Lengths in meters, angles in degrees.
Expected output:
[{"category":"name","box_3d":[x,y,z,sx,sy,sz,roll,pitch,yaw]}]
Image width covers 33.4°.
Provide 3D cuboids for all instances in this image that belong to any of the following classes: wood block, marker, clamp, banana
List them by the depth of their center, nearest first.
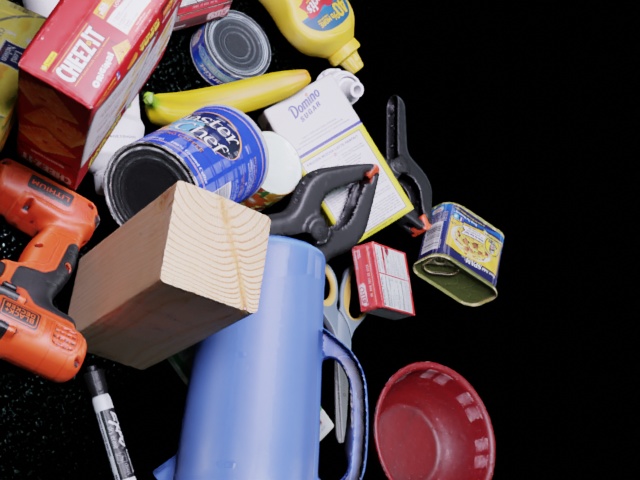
[{"category":"wood block","box_3d":[-0.137,0.038,0.923,0.090,0.207,0.091,22,60,-27]},{"category":"marker","box_3d":[-0.188,0.171,0.955,0.020,0.020,0.121,-12,79,-38]},{"category":"clamp","box_3d":[-0.007,0.001,1.100,0.209,0.036,0.164,-40,113,-24]},{"category":"banana","box_3d":[-0.103,-0.145,1.106,0.197,0.070,0.037,-16,95,-33]},{"category":"clamp","box_3d":[0.087,-0.090,1.242,0.120,0.039,0.171,-33,93,-31]}]

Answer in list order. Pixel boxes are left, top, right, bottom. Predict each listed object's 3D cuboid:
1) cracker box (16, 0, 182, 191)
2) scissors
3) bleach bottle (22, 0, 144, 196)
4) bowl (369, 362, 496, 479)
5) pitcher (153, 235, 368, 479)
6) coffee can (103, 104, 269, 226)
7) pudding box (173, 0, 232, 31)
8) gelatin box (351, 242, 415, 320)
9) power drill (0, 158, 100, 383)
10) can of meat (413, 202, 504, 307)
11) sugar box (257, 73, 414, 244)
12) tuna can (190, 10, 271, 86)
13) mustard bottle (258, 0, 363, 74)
[{"category":"cracker box","box_3d":[-0.186,-0.151,0.896,0.072,0.214,0.164,31,70,-7]},{"category":"scissors","box_3d":[0.008,0.104,1.121,0.096,0.016,0.201,30,55,-20]},{"category":"bleach bottle","box_3d":[-0.230,-0.166,1.034,0.102,0.068,0.251,-5,77,-33]},{"category":"bowl","box_3d":[0.107,0.213,1.124,0.161,0.055,0.162,14,64,-31]},{"category":"pitcher","box_3d":[-0.047,0.123,0.969,0.149,0.145,0.243,16,73,-39]},{"category":"coffee can","box_3d":[-0.124,-0.063,1.014,0.103,0.103,0.140,56,32,-4]},{"category":"pudding box","box_3d":[-0.158,-0.273,1.120,0.089,0.039,0.113,-26,69,-40]},{"category":"gelatin box","box_3d":[0.068,0.046,1.158,0.089,0.030,0.073,18,60,-60]},{"category":"power drill","box_3d":[-0.270,0.016,0.898,0.184,0.057,0.187,31,37,-22]},{"category":"can of meat","box_3d":[0.164,0.015,1.243,0.102,0.058,0.084,32,54,-22]},{"category":"sugar box","box_3d":[0.016,-0.083,1.170,0.093,0.048,0.176,-31,89,-17]},{"category":"tuna can","box_3d":[-0.096,-0.206,1.161,0.086,0.034,0.086,14,64,-31]},{"category":"mustard bottle","box_3d":[-0.016,-0.270,1.229,0.191,0.058,0.096,51,51,-8]}]
